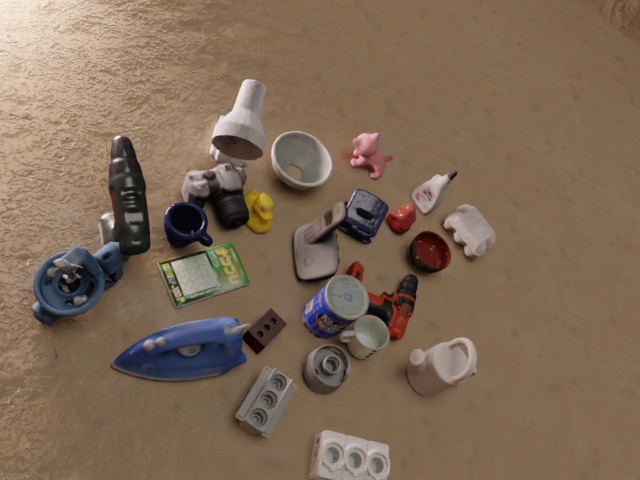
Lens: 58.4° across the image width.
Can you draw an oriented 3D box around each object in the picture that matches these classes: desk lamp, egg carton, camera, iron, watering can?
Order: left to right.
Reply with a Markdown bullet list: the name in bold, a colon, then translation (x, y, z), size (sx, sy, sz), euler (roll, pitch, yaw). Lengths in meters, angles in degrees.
- **iron**: translation (-0.260, 0.202, 1.101), size (0.259, 0.141, 0.118), euler (-5, 66, -28)
- **camera**: translation (-0.223, -0.098, 1.308), size (0.143, 0.100, 0.136), euler (-13, 70, -31)
- **desk lamp**: translation (-0.189, -0.260, 1.343), size (0.118, 0.213, 0.203), euler (17, 57, -17)
- **watering can**: translation (0.280, 0.284, 1.291), size (0.173, 0.193, 0.101), euler (-8, 67, -29)
- **egg carton**: translation (0.422, -0.026, 1.607), size (0.107, 0.069, 0.150), euler (-32, 81, -35)

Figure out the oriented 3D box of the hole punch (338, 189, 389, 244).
- **hole punch**: translation (0.110, -0.060, 1.458), size (0.109, 0.091, 0.101), euler (29, 55, -10)

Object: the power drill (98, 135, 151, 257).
- **power drill**: translation (-0.390, -0.061, 1.139), size (0.076, 0.208, 0.229), euler (-7, 67, -29)

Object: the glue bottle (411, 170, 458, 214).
- **glue bottle**: translation (0.318, -0.141, 1.554), size (0.037, 0.173, 0.078), euler (-30, 79, -35)

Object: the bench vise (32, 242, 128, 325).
- **bench vise**: translation (-0.437, 0.044, 1.051), size (0.121, 0.219, 0.207), euler (31, 54, -8)

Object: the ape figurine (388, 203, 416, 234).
- **ape figurine**: translation (0.225, -0.065, 1.517), size (0.078, 0.092, 0.076), euler (19, 57, -16)

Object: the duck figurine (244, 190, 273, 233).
- **duck figurine**: translation (-0.140, -0.078, 1.348), size (0.078, 0.086, 0.104), euler (-10, 69, -30)

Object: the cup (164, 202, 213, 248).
- **cup**: translation (-0.285, -0.015, 1.236), size (0.118, 0.094, 0.092), euler (40, 54, -2)

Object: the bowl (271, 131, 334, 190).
- **bowl**: translation (-0.054, -0.189, 1.458), size (0.168, 0.074, 0.167), euler (12, 59, -20)

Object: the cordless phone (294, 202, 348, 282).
- **cordless phone**: translation (0.012, 0.005, 1.316), size (0.094, 0.184, 0.147), euler (4, 62, -24)

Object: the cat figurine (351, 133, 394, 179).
- **cat figurine**: translation (0.140, -0.240, 1.555), size (0.128, 0.117, 0.067), euler (26, 55, -11)
